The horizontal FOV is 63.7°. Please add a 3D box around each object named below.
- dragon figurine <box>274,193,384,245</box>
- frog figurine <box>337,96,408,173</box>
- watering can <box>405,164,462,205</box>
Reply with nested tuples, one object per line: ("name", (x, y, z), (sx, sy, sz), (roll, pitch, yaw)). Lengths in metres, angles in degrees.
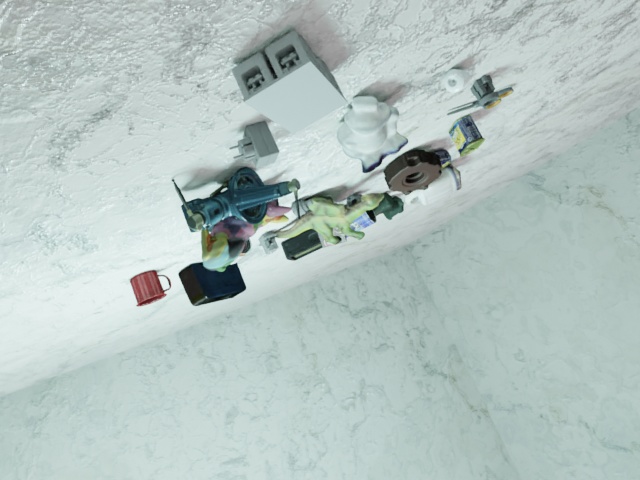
("dragon figurine", (0.005, -0.082, 1.620), (0.409, 0.125, 0.238), (-10, 152, 11))
("frog figurine", (0.094, -0.235, 1.051), (0.136, 0.126, 0.156), (-20, 135, 21))
("watering can", (0.417, -0.201, 1.898), (0.224, 0.105, 0.345), (-27, 170, 5))
